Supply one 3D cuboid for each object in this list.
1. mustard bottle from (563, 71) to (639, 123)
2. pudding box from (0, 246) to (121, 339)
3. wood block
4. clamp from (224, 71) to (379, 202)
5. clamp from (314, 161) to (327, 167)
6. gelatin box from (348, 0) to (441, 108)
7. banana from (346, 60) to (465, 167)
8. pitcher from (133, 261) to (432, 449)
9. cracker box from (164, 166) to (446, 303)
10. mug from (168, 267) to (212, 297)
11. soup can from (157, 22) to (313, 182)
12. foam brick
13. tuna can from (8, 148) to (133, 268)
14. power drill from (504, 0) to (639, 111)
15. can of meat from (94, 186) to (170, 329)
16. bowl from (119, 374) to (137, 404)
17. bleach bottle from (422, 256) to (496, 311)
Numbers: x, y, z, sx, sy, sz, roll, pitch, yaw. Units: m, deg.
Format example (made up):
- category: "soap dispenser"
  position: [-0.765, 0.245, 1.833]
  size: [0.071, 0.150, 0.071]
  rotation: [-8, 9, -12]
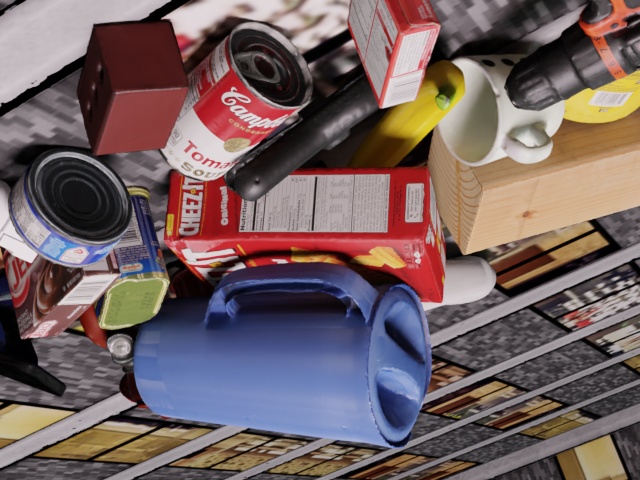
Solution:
- category: "mustard bottle"
  position: [0.248, -0.164, 0.818]
  size: [0.096, 0.058, 0.192]
  rotation: [1, 153, -18]
- category: "pudding box"
  position: [-0.208, 0.015, 0.846]
  size: [0.039, 0.090, 0.114]
  rotation: [2, 150, -45]
- category: "wood block"
  position: [0.207, -0.070, 0.931]
  size: [0.205, 0.090, 0.091]
  rotation: [-15, 145, -16]
- category: "clamp"
  position: [-0.004, -0.083, 0.797]
  size: [0.171, 0.039, 0.120]
  rotation: [-35, -165, -13]
- category: "clamp"
  position: [0.057, -0.021, 1.023]
  size: [0.164, 0.036, 0.210]
  rotation: [-11, 150, -16]
- category: "gelatin box"
  position: [0.047, -0.141, 0.698]
  size: [0.030, 0.073, 0.089]
  rotation: [-14, 157, -12]
- category: "banana"
  position: [0.067, -0.093, 0.845]
  size: [0.069, 0.037, 0.198]
  rotation: [-42, 178, -27]
- category: "pitcher"
  position: [-0.038, 0.095, 0.908]
  size: [0.243, 0.149, 0.144]
  rotation: [-1, 177, 27]
- category: "cracker box"
  position: [-0.006, 0.001, 0.906]
  size: [0.214, 0.072, 0.164]
  rotation: [0, 160, 11]
- category: "mug"
  position: [-0.096, 0.066, 1.062]
  size: [0.093, 0.081, 0.117]
  rotation: [-11, 157, -17]
- category: "soup can"
  position: [-0.062, -0.093, 0.734]
  size: [0.068, 0.068, 0.102]
  rotation: [3, 151, -43]
- category: "foam brick"
  position: [-0.123, -0.098, 0.696]
  size: [0.051, 0.053, 0.078]
  rotation: [-7, 155, -25]
- category: "tuna can"
  position: [-0.181, -0.025, 0.780]
  size: [0.085, 0.086, 0.034]
  rotation: [2, 148, -41]
- category: "power drill"
  position: [0.175, -0.171, 0.697]
  size: [0.185, 0.057, 0.187]
  rotation: [-28, 143, 23]
- category: "can of meat"
  position: [-0.165, 0.017, 0.892]
  size: [0.057, 0.084, 0.102]
  rotation: [-9, 156, -22]
- category: "bowl"
  position: [-0.137, 0.124, 1.143]
  size: [0.162, 0.055, 0.162]
  rotation: [-4, -164, 1]
- category: "bleach bottle"
  position: [0.119, 0.051, 1.200]
  size: [0.103, 0.068, 0.250]
  rotation: [-11, 176, 36]
